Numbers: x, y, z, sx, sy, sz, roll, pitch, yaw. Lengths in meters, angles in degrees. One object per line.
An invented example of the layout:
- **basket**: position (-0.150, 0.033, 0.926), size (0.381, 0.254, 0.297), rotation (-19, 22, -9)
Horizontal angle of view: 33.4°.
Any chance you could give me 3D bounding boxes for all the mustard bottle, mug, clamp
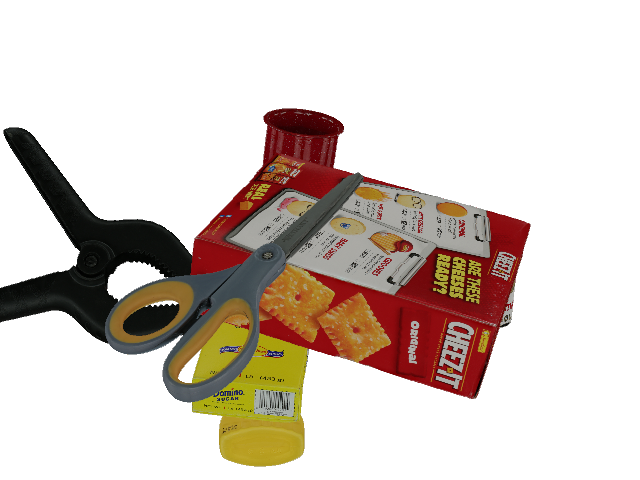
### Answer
- **mustard bottle**: position (-0.070, 0.187, 1.266), size (0.096, 0.058, 0.191), rotation (-2, 27, -2)
- **mug**: position (-0.020, -0.103, 1.241), size (0.093, 0.081, 0.117), rotation (16, 26, 17)
- **clamp**: position (-0.167, 0.009, 0.775), size (0.210, 0.164, 0.036), rotation (13, -18, -2)

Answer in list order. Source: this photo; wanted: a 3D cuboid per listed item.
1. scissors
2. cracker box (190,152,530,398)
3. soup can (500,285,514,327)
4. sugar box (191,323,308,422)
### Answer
- **scissors**: position (-0.051, 0.014, 0.624), size (0.096, 0.016, 0.201), rotation (11, 43, 18)
- **cracker box**: position (0.033, 0.020, 0.785), size (0.214, 0.072, 0.164), rotation (17, 30, 12)
- **soup can**: position (0.198, 0.046, 1.268), size (0.068, 0.102, 0.068), rotation (3, 15, -1)
- **sugar box**: position (-0.055, 0.087, 0.959), size (0.093, 0.048, 0.176), rotation (6, 35, 1)
